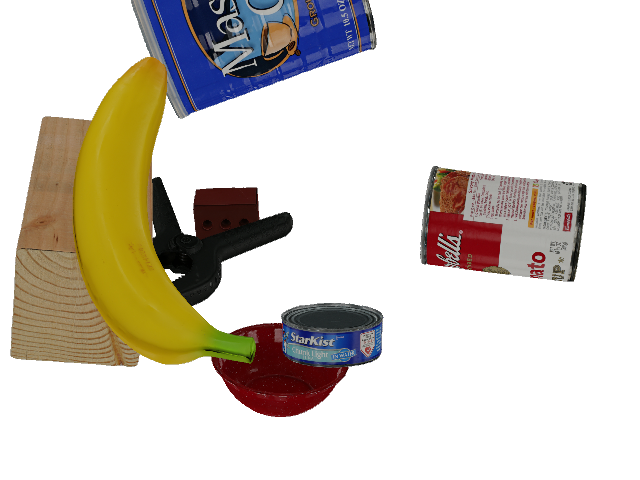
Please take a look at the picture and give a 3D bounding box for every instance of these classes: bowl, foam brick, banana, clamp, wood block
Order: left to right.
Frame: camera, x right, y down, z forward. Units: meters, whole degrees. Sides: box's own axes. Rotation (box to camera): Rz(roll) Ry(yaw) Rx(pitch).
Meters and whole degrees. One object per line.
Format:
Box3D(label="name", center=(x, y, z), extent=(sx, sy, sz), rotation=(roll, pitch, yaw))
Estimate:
Box3D(label="wood block", center=(-0.175, -0.006, 0.803), extent=(0.090, 0.091, 0.206), rotation=(6, 30, -13))
Box3D(label="banana", center=(-0.091, -0.012, 0.537), extent=(0.069, 0.198, 0.037), rotation=(-12, -32, -14))
Box3D(label="clamp", center=(-0.142, 0.008, 1.070), extent=(0.165, 0.036, 0.209), rotation=(19, 39, 17))
Box3D(label="foam brick", center=(-0.113, -0.030, 1.285), extent=(0.078, 0.053, 0.051), rotation=(-2, 27, 0))
Box3D(label="bowl", center=(-0.048, 0.160, 1.261), extent=(0.162, 0.055, 0.162), rotation=(3, 25, -1))

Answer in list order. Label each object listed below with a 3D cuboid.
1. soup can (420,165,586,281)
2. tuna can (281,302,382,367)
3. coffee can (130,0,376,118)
Box3D(label="soup can", center=(0.123, -0.011, 0.718), extent=(0.102, 0.068, 0.068), rotation=(7, 1, 11))
Box3D(label="tuna can", center=(0.010, 0.079, 0.898), extent=(0.086, 0.034, 0.086), rotation=(0, 11, 0))
Box3D(label="coffee can", center=(-0.046, -0.152, 0.707), extent=(0.140, 0.103, 0.103), rotation=(-20, 0, -1))
